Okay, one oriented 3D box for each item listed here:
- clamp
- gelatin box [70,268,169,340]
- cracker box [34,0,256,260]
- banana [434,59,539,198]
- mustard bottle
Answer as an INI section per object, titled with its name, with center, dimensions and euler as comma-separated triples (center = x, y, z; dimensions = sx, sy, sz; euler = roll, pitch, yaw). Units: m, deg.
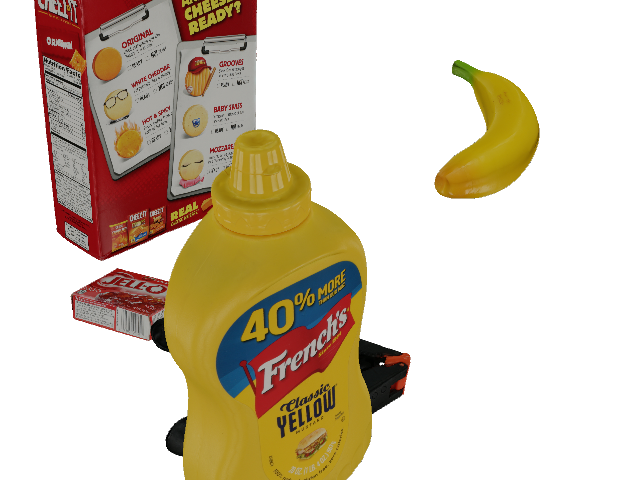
[clamp]
center = -0.025, 0.094, 0.676
dimensions = 0.171, 0.039, 0.120
euler = 2, 38, -6
[gelatin box]
center = -0.176, 0.058, 1.001
dimensions = 0.089, 0.030, 0.073
euler = 13, 23, 23
[cracker box]
center = -0.129, -0.113, 0.818
dimensions = 0.072, 0.214, 0.163
euler = 25, 36, 37
[banana]
center = 0.121, -0.074, 0.758
dimensions = 0.069, 0.037, 0.197
euler = 8, 31, 6
[mustard bottle]
center = -0.022, 0.038, 0.475
dimensions = 0.096, 0.192, 0.058
euler = -25, 40, -29
